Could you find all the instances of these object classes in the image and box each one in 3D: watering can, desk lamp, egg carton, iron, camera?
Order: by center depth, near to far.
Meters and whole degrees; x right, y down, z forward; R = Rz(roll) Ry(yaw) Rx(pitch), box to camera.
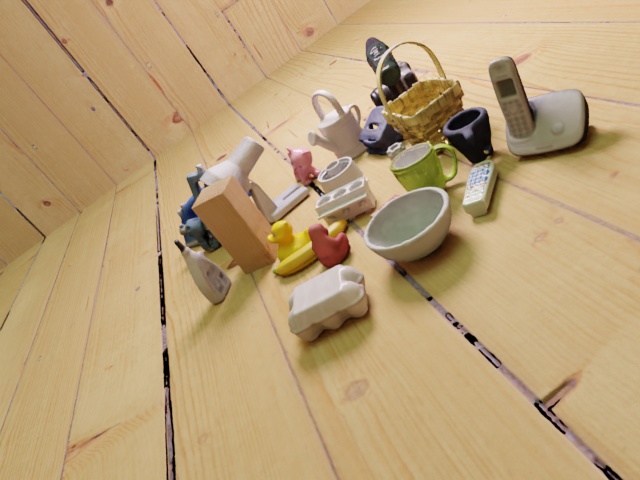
[{"bbox_3d":[0.013,0.108,0.994,0.150,0.069,0.107,-29,27,13],"label":"egg carton"},{"bbox_3d":[-0.173,-0.145,1.481,0.203,0.214,0.117,-41,26,-11],"label":"desk lamp"},{"bbox_3d":[0.040,-0.307,1.516,0.100,0.194,0.173,-13,34,38],"label":"watering can"},{"bbox_3d":[-0.323,-0.088,1.650,0.258,0.142,0.118,-30,26,13],"label":"iron"},{"bbox_3d":[0.206,-0.448,1.659,0.137,0.101,0.143,-34,26,4],"label":"camera"}]

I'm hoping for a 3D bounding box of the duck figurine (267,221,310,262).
[{"bbox_3d":[-0.067,-0.006,1.265,0.104,0.086,0.077,-23,28,24],"label":"duck figurine"}]

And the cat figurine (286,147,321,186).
[{"bbox_3d":[-0.054,-0.215,1.565,0.067,0.118,0.127,-40,26,-9],"label":"cat figurine"}]

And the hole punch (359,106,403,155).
[{"bbox_3d":[0.151,-0.277,1.450,0.101,0.091,0.108,-43,27,-15],"label":"hole punch"}]

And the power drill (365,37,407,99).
[{"bbox_3d":[0.190,-0.424,1.515,0.075,0.209,0.229,-30,26,12],"label":"power drill"}]

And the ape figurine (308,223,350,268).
[{"bbox_3d":[0.011,0.004,1.146,0.077,0.092,0.076,-11,35,41],"label":"ape figurine"}]

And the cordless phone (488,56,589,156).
[{"bbox_3d":[0.380,-0.244,1.006,0.147,0.185,0.094,-7,38,45],"label":"cordless phone"}]

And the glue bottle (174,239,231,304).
[{"bbox_3d":[-0.272,0.063,1.298,0.037,0.173,0.078,-21,30,28],"label":"glue bottle"}]

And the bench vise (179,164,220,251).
[{"bbox_3d":[-0.305,-0.082,1.528,0.207,0.220,0.121,-36,26,1],"label":"bench vise"}]

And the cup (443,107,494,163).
[{"bbox_3d":[0.302,-0.194,1.120,0.091,0.095,0.117,-26,28,20],"label":"cup"}]

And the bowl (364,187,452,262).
[{"bbox_3d":[0.165,-0.014,1.008,0.167,0.075,0.167,-28,27,16],"label":"bowl"}]
